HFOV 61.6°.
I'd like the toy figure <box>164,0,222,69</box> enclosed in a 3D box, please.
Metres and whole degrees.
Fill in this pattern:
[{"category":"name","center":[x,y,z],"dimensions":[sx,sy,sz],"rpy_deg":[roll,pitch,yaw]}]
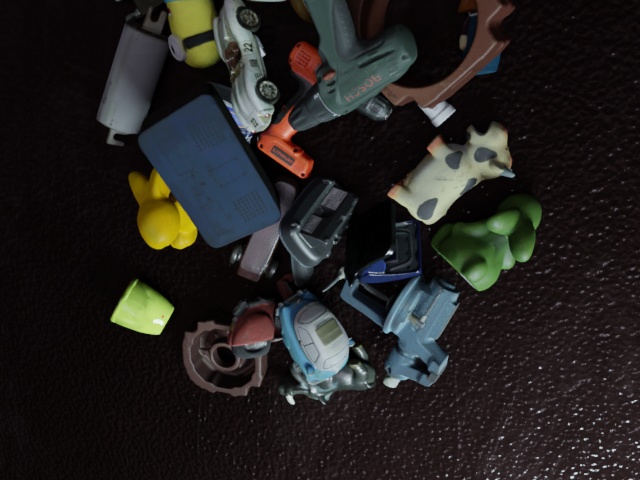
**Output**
[{"category":"toy figure","center":[-0.199,-0.362,0.839],"dimensions":[0.089,0.082,0.180],"rpy_deg":[3,107,12]}]

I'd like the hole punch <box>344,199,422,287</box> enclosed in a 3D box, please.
[{"category":"hole punch","center":[0.105,0.011,0.892],"dimensions":[0.092,0.142,0.116],"rpy_deg":[26,142,-34]}]

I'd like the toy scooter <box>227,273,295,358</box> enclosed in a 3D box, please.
[{"category":"toy scooter","center":[-0.085,0.133,0.974],"dimensions":[0.184,0.075,0.135],"rpy_deg":[-9,92,-26]}]

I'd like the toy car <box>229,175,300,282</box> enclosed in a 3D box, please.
[{"category":"toy car","center":[-0.092,-0.021,0.952],"dimensions":[0.089,0.053,0.202],"rpy_deg":[21,108,-9]}]

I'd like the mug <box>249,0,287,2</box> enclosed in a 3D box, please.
[{"category":"mug","center":[-0.106,-0.411,0.805],"dimensions":[0.107,0.081,0.109],"rpy_deg":[1,115,19]}]

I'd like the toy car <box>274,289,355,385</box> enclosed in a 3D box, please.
[{"category":"toy car","center":[-0.001,0.162,0.915],"dimensions":[0.103,0.109,0.161],"rpy_deg":[-19,98,60]}]

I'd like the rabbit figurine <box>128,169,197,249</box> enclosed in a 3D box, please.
[{"category":"rabbit figurine","center":[-0.249,-0.053,0.907],"dimensions":[0.122,0.173,0.162],"rpy_deg":[-15,110,19]}]

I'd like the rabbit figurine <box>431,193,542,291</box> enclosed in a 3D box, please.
[{"category":"rabbit figurine","center":[0.276,-0.013,0.849],"dimensions":[0.121,0.159,0.170],"rpy_deg":[45,96,4]}]

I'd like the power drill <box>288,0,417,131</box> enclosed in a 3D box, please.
[{"category":"power drill","center":[0.000,-0.268,0.740],"dimensions":[0.232,0.086,0.207],"rpy_deg":[-15,116,34]}]

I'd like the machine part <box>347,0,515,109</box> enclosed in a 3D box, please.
[{"category":"machine part","center":[0.150,-0.305,0.757],"dimensions":[0.201,0.087,0.201],"rpy_deg":[-40,86,38]}]

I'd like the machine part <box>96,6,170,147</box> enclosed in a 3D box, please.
[{"category":"machine part","center":[-0.311,-0.267,0.894],"dimensions":[0.079,0.079,0.243],"rpy_deg":[29,112,0]}]

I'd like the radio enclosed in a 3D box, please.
[{"category":"radio","center":[-0.165,-0.106,0.822],"dimensions":[0.131,0.073,0.229],"rpy_deg":[-27,120,5]}]

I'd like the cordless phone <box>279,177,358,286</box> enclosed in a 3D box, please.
[{"category":"cordless phone","center":[-0.002,-0.004,0.926],"dimensions":[0.089,0.146,0.184],"rpy_deg":[26,150,15]}]

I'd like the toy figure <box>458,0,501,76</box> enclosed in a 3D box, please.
[{"category":"toy figure","center":[0.233,-0.322,0.785],"dimensions":[0.058,0.064,0.154],"rpy_deg":[9,110,47]}]

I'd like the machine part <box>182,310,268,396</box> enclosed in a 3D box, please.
[{"category":"machine part","center":[-0.183,0.220,1.052],"dimensions":[0.179,0.056,0.179],"rpy_deg":[4,110,10]}]

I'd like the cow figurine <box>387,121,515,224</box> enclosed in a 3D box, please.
[{"category":"cow figurine","center":[0.217,-0.106,0.849],"dimensions":[0.127,0.085,0.195],"rpy_deg":[42,108,1]}]

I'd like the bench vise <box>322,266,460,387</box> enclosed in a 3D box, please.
[{"category":"bench vise","center":[0.124,0.134,0.938],"dimensions":[0.241,0.129,0.223],"rpy_deg":[32,123,20]}]

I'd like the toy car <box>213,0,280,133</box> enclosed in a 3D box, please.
[{"category":"toy car","center":[-0.112,-0.257,0.796],"dimensions":[0.073,0.056,0.201],"rpy_deg":[-28,74,57]}]

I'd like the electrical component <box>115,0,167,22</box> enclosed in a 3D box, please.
[{"category":"electrical component","center":[-0.286,-0.402,0.859],"dimensions":[0.102,0.045,0.078],"rpy_deg":[-18,103,16]}]

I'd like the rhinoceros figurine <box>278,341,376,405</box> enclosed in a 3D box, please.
[{"category":"rhinoceros figurine","center":[0.010,0.257,1.025],"dimensions":[0.190,0.073,0.112],"rpy_deg":[-11,117,12]}]
